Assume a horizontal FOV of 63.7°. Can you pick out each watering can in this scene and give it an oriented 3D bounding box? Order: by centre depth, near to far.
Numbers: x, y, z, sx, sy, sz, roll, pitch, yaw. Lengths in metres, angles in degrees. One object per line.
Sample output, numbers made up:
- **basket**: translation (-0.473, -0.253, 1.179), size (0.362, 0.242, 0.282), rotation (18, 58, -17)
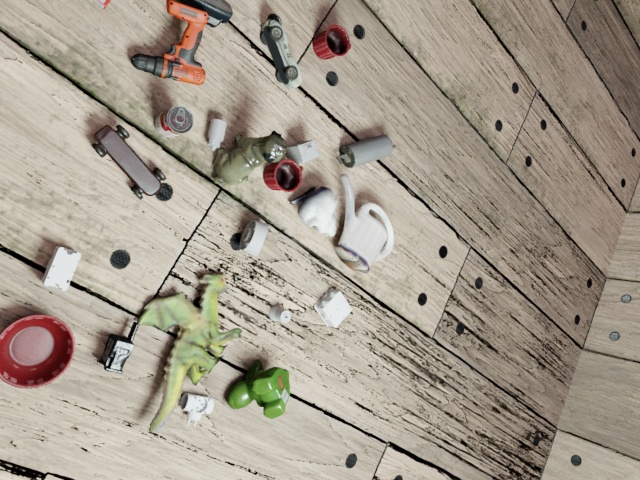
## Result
- **watering can**: translation (0.119, -0.032, 1.626), size (0.342, 0.104, 0.227), rotation (45, 68, -37)

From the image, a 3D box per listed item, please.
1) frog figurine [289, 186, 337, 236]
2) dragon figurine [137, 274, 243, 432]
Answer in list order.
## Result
- **frog figurine**: translation (0.005, -0.078, 1.548), size (0.158, 0.121, 0.140), rotation (58, 43, -9)
- **dragon figurine**: translation (-0.363, 0.254, 1.328), size (0.242, 0.121, 0.417), rotation (44, 64, -8)
